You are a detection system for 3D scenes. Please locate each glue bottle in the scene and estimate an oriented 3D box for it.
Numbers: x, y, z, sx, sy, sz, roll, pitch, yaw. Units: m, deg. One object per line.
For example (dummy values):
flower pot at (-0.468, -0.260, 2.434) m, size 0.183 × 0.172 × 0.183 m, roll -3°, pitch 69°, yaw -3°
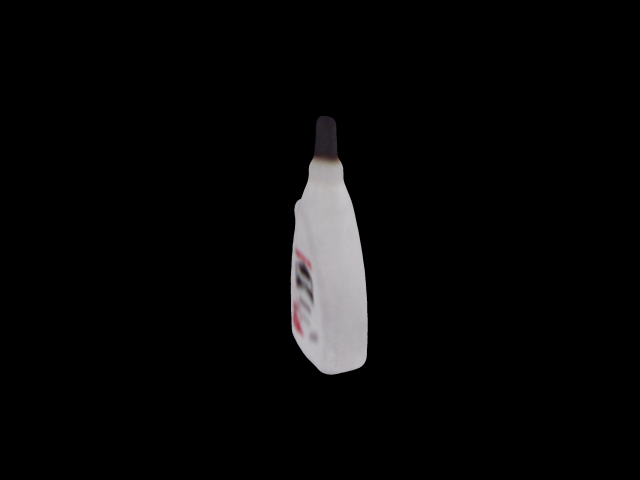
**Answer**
glue bottle at (0.004, 0.001, 0.400) m, size 0.037 × 0.173 × 0.078 m, roll -8°, pitch 19°, yaw -24°
